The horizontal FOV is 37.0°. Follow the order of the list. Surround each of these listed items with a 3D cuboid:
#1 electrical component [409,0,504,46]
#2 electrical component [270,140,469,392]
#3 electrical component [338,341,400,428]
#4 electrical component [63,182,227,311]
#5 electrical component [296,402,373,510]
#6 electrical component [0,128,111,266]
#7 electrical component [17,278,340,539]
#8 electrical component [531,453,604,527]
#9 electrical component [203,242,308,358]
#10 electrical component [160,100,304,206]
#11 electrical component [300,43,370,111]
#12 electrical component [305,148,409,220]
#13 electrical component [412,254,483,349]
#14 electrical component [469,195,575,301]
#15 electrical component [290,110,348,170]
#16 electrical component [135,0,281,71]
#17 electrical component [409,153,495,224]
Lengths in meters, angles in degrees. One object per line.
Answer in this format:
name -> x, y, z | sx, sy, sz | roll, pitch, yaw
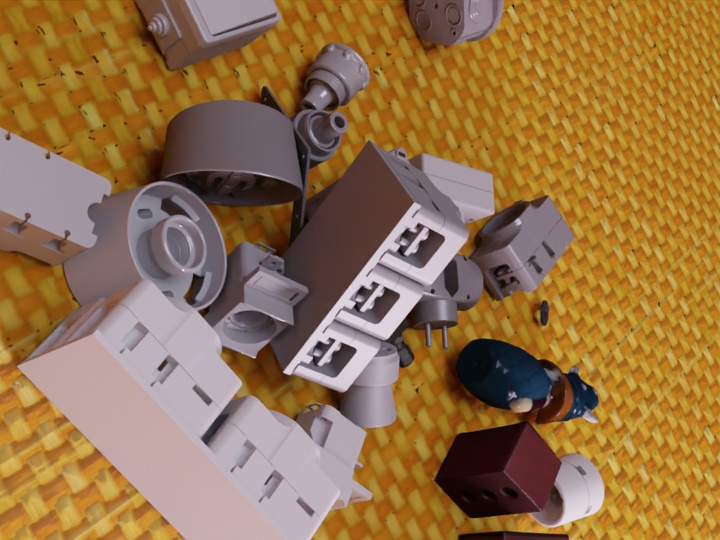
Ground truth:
electrical component -> 0.085, -0.242, 0.968 | 0.051, 0.080, 0.080 | -26, 94, -37
electrical component -> 0.000, 0.000, 0.758 | 0.062, 0.150, 0.089 | 25, 21, -35
electrical component -> 0.007, 0.085, 0.808 | 0.045, 0.045, 0.055 | -10, 109, -42
electrical component -> -0.141, -0.010, 0.728 | 0.099, 0.064, 0.099 | 28, 53, -46
electrical component -> -0.029, 0.135, 0.776 | 0.081, 0.042, 0.063 | 40, 50, -25
electrical component -> -0.211, -0.044, 0.667 | 0.089, 0.056, 0.050 | 27, 61, -32
electrical component -> -0.110, 0.098, 0.676 | 0.186, 0.105, 0.060 | 51, 50, -17
electrical component -> 0.173, 0.190, 0.924 | 0.047, 0.055, 0.055 | -11, 84, -38
electrical component -> -0.078, 0.019, 0.754 | 0.042, 0.081, 0.063 | 28, 38, -31
electrical component -> -0.090, -0.074, 0.753 | 0.099, 0.099, 0.064 | 14, 61, -37
electrical component -> -0.025, -0.149, 0.869 | 0.048, 0.048, 0.062 | 48, 58, -19
electrical component -> 0.009, -0.050, 0.854 | 0.096, 0.061, 0.061 | -37, 101, -41
electrical component -> 0.061, 0.026, 0.886 | 0.077, 0.043, 0.079 | 10, 70, -38
electrical component -> 0.144, -0.024, 0.968 | 0.055, 0.050, 0.089 | 55, 49, -13
electrical component -> -0.035, -0.104, 0.833 | 0.043, 0.062, 0.043 | 14, 67, -37
electrical component -> -0.114, -0.193, 0.794 | 0.096, 0.061, 0.061 | -31, 97, -42
electrical component -> 0.070, -0.049, 0.915 | 0.083, 0.047, 0.075 | 12, 69, -38
